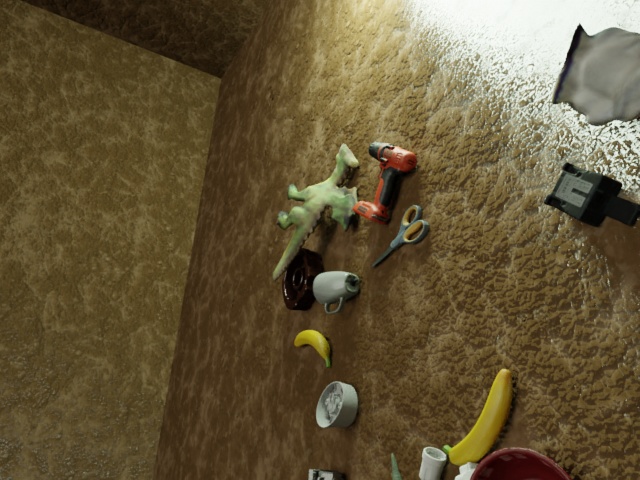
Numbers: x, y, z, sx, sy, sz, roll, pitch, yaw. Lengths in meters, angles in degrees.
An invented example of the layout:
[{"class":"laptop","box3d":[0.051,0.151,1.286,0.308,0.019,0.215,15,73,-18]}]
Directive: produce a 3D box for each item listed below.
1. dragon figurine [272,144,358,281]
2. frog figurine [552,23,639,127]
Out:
[{"class":"dragon figurine","box3d":[0.004,-0.071,1.415,0.242,0.121,0.415,-2,67,51]},{"class":"frog figurine","box3d":[0.430,-0.227,0.733,0.161,0.122,0.137,26,91,27]}]
